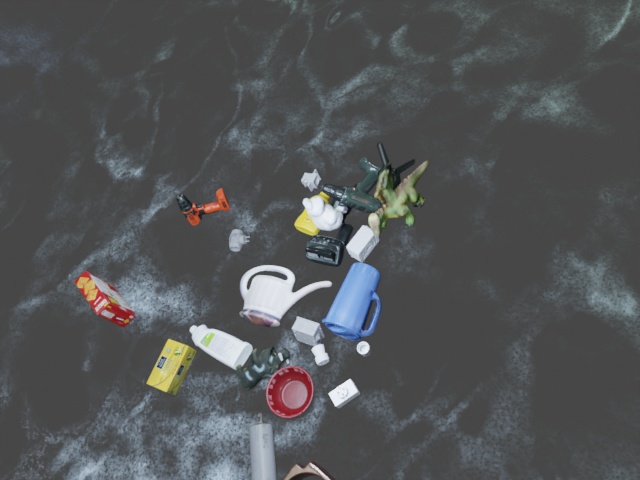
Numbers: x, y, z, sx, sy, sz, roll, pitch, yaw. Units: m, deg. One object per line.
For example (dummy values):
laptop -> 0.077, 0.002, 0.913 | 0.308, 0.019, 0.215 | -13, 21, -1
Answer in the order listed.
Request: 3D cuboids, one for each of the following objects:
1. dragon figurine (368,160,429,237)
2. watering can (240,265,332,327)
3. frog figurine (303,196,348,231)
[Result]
dragon figurine -> 0.276, -0.178, 1.824 | 0.123, 0.238, 0.416 | 15, 69, 31
watering can -> -0.143, 0.202, 1.819 | 0.348, 0.102, 0.228 | 8, 65, 24
frog figurine -> 0.006, -0.094, 1.863 | 0.139, 0.159, 0.121 | 28, 104, 34
